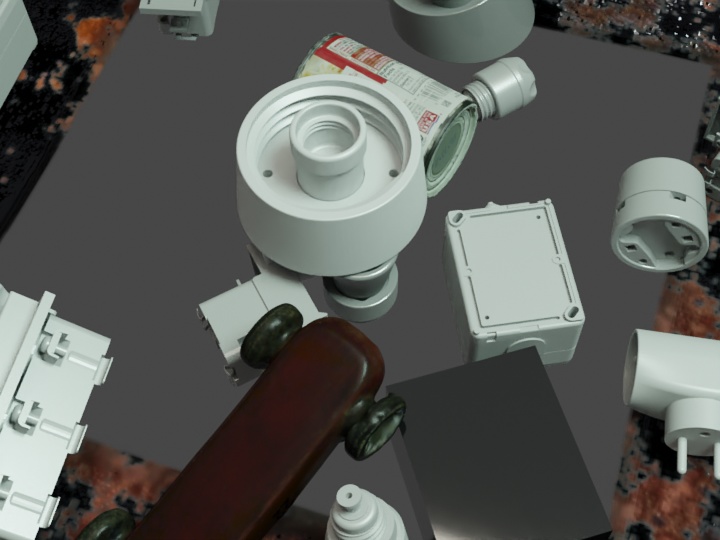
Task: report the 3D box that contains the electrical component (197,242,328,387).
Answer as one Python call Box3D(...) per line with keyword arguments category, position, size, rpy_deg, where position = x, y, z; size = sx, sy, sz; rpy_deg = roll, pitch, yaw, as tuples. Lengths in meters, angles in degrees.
Box3D(category="electrical component", position=(-0.055, 0.031, 0.610), size=(0.064, 0.042, 0.081), rpy_deg=(-25, 61, -11))

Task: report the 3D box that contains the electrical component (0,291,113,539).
Box3D(category="electrical component", position=(-0.181, 0.082, 0.565), size=(0.063, 0.079, 0.121), rpy_deg=(25, 58, -17))

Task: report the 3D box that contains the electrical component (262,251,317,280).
Box3D(category="electrical component", position=(-0.038, -0.025, 0.636), size=(0.045, 0.055, 0.045), rpy_deg=(0, 59, 1))

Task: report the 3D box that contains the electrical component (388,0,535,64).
Box3D(category="electrical component", position=(0.068, -0.192, 0.744), size=(0.099, 0.064, 0.099), rpy_deg=(-8, 59, 13))

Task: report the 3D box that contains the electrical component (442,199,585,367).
Box3D(category="electrical component", position=(0.083, 0.007, 0.611), size=(0.062, 0.061, 0.096), rpy_deg=(-7, 59, -3))

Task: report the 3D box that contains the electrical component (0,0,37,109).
Box3D(category="electrical component", position=(-0.262, -0.155, 0.716), size=(0.062, 0.061, 0.096), rpy_deg=(12, 60, 8))

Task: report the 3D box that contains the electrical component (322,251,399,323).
Box3D(category="electrical component", position=(0.000, 0.000, 0.620), size=(0.045, 0.055, 0.045), rpy_deg=(-1, 59, 1))

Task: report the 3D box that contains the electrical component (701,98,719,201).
Box3D(category="electrical component", position=(0.247, -0.068, 0.664), size=(0.081, 0.042, 0.063), rpy_deg=(34, 67, 20))

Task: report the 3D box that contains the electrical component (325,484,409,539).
Box3D(category="electrical component", position=(0.002, 0.131, 0.531), size=(0.040, 0.078, 0.040), rpy_deg=(-7, 47, 8))

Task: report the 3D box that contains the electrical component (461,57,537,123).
Box3D(category="electrical component", position=(0.082, -0.112, 0.699), size=(0.061, 0.035, 0.035), rpy_deg=(-29, 63, -12))

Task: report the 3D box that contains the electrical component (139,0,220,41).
Box3D(category="electrical component", position=(-0.121, -0.196, 0.736), size=(0.042, 0.063, 0.081), rpy_deg=(5, 59, 3))

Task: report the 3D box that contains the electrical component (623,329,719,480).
Box3D(category="electrical component", position=(0.183, 0.074, 0.578), size=(0.077, 0.043, 0.079), rpy_deg=(8, 59, 6))

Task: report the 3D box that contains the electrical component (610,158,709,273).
Box3D(category="electrical component", position=(0.178, -0.033, 0.638), size=(0.055, 0.055, 0.047), rpy_deg=(9, 56, 7))

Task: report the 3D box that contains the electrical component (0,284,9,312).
Box3D(category="electrical component", position=(-0.233, 0.028, 0.620), size=(0.035, 0.035, 0.061), rpy_deg=(35, 68, 20))

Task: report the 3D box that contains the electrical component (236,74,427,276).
Box3D(category="electrical component", position=(-0.016, -0.058, 0.585), size=(0.108, 0.060, 0.108), rpy_deg=(0, 59, 1))
